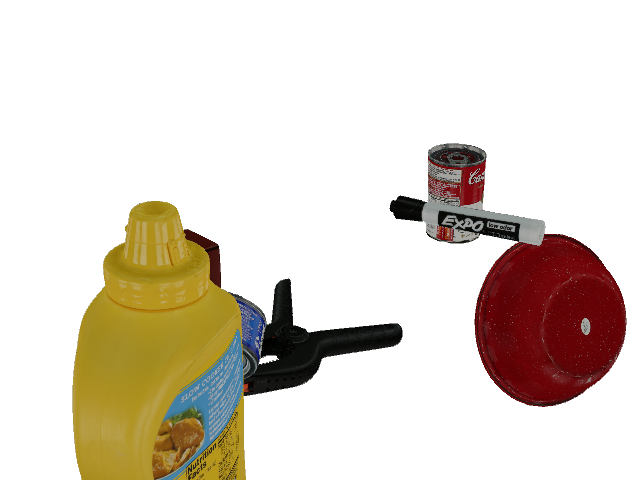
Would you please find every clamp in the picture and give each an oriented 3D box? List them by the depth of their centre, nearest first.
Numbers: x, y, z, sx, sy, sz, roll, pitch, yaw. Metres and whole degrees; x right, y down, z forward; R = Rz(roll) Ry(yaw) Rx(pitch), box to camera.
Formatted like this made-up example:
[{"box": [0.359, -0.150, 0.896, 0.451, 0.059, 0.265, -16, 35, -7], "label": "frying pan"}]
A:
[{"box": [-0.019, 0.111, 1.131, 0.165, 0.036, 0.209, 16, 29, 22], "label": "clamp"}]

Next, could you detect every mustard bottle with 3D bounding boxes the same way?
[{"box": [-0.065, 0.074, 0.444, 0.058, 0.192, 0.096, 12, 28, 20], "label": "mustard bottle"}]

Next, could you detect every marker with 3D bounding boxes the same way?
[{"box": [0.110, -0.016, 0.814, 0.121, 0.020, 0.020, 12, 5, 24], "label": "marker"}]

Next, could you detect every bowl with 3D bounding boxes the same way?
[{"box": [0.222, 0.075, 0.968, 0.161, 0.162, 0.055, 0, 2, -24], "label": "bowl"}]

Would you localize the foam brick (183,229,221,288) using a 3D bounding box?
[{"box": [-0.133, 0.030, 0.940, 0.078, 0.051, 0.053, -20, 29, -33], "label": "foam brick"}]

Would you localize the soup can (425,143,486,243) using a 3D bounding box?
[{"box": [0.159, -0.055, 1.261, 0.068, 0.102, 0.068, 0, 26, 0], "label": "soup can"}]

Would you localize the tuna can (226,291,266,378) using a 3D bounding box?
[{"box": [-0.080, 0.063, 0.707, 0.086, 0.033, 0.086, 6, -30, 3], "label": "tuna can"}]
